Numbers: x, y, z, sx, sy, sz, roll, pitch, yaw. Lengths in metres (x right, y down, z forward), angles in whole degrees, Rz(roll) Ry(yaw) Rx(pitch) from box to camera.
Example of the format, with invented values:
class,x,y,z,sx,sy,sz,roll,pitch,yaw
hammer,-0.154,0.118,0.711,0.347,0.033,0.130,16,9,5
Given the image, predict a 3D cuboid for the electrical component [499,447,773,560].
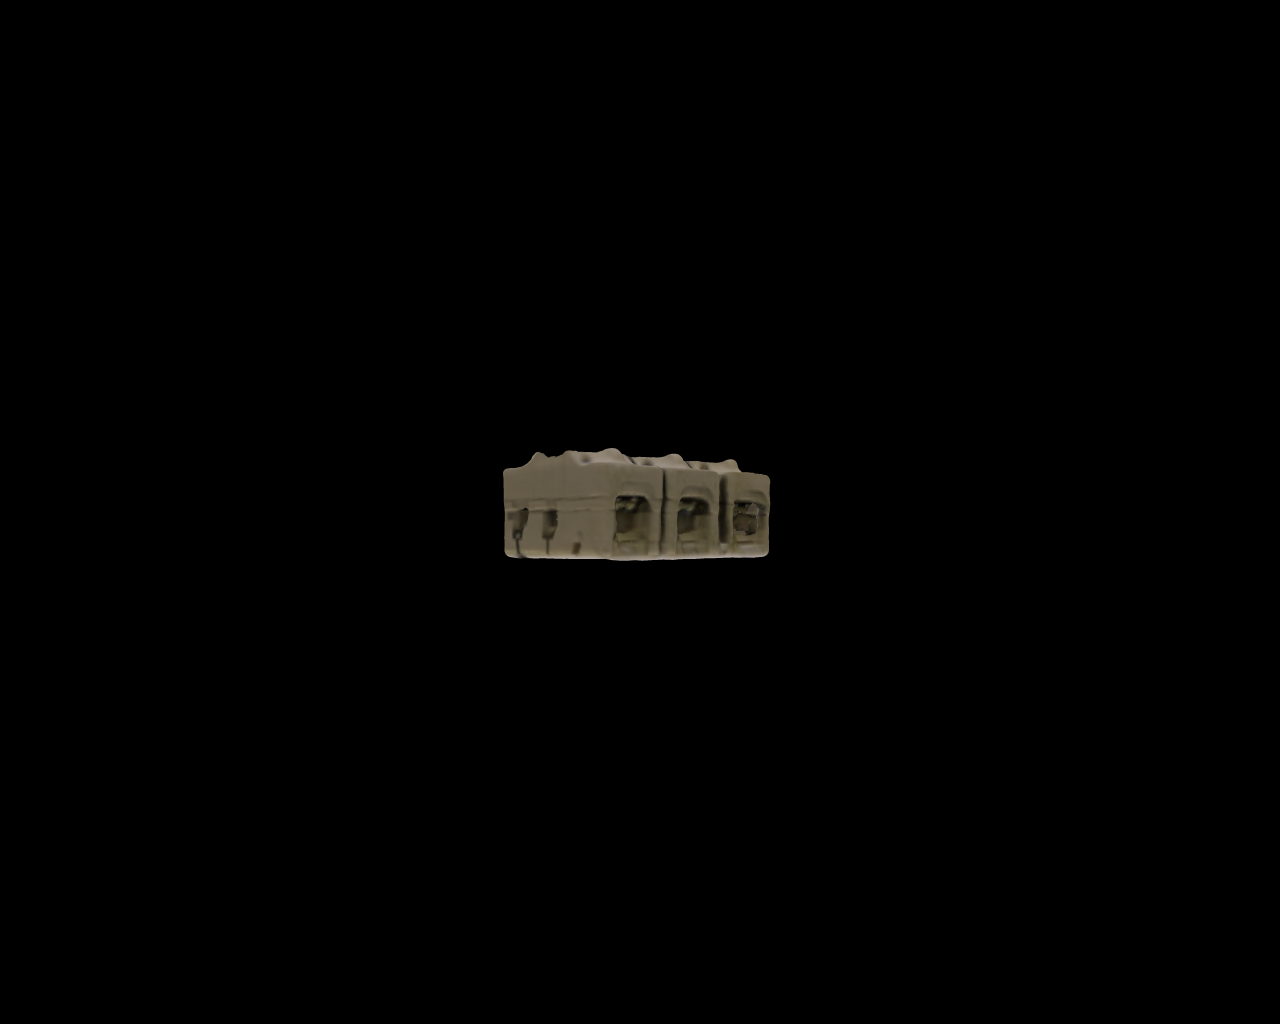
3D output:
class,x,y,z,sx,sy,sz,roll,pitch,yaw
electrical component,0.001,-0.003,0.650,0.089,0.061,0.150,-2,-3,43
